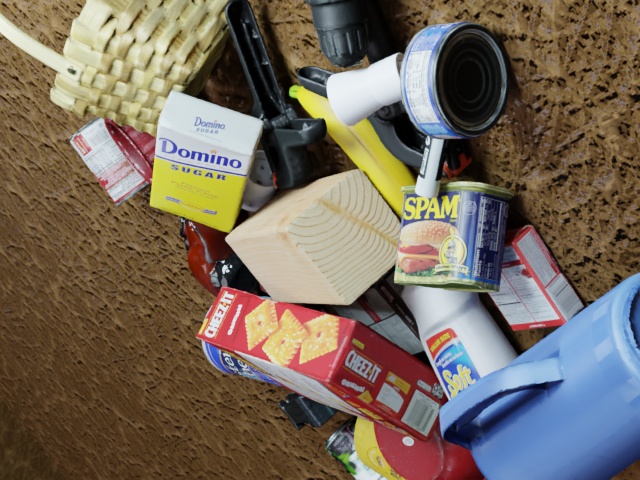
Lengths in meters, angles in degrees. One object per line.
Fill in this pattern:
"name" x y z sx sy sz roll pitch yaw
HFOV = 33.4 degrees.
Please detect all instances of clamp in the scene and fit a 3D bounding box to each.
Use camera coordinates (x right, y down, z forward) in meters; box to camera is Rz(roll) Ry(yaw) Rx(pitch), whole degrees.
"clamp" 0.053 -0.116 0.898 0.171 0.039 0.120 53 148 -1
"clamp" -0.033 -0.104 0.998 0.165 0.036 0.210 58 167 31

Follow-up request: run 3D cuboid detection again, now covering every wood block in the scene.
"wood block" -0.006 0.001 1.028 0.091 0.090 0.206 53 163 -10

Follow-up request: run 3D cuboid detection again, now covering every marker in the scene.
"marker" 0.096 -0.092 0.844 0.020 0.020 0.121 28 120 35

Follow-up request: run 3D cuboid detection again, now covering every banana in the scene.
"banana" 0.044 -0.080 0.965 0.198 0.037 0.069 50 180 7

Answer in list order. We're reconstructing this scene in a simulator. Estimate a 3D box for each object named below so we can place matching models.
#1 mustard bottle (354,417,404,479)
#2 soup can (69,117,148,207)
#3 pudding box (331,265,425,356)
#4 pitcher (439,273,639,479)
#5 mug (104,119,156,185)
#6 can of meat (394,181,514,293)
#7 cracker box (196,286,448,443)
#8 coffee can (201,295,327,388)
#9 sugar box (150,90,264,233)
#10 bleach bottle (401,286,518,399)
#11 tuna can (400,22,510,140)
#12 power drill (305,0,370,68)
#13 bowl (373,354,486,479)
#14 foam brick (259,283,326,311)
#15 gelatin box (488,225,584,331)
"mustard bottle" 0.127 0.265 1.225 0.192 0.058 0.096 26 138 36
"soup can" -0.254 -0.102 1.320 0.102 0.068 0.069 55 151 -8
"pudding box" 0.071 0.080 1.108 0.090 0.039 0.114 49 154 -4
"pitcher" 0.213 0.122 0.853 0.145 0.149 0.243 44 148 9
"mug" -0.177 -0.125 1.149 0.093 0.081 0.117 39 162 41
"can of meat" 0.110 -0.001 0.895 0.102 0.057 0.084 -1 80 55
"cracker box" 0.003 0.122 1.088 0.214 0.072 0.164 12 161 49
"coffee can" -0.062 0.118 1.272 0.141 0.102 0.103 4 127 53
"sugar box" -0.114 -0.072 1.043 0.093 0.048 0.176 18 157 -2
"bleach bottle" 0.145 0.116 1.024 0.251 0.068 0.103 58 151 -9
"tuna can" 0.101 -0.117 0.785 0.034 0.086 0.086 6 129 50
"power drill" -0.039 -0.231 0.855 0.188 0.057 0.184 13 121 46
"bowl" 0.110 0.205 1.132 0.162 0.055 0.162 19 119 39
"foam brick" -0.026 0.039 1.181 0.078 0.053 0.051 29 145 34
"gelatin box" 0.174 0.033 0.917 0.089 0.030 0.073 55 152 -9
